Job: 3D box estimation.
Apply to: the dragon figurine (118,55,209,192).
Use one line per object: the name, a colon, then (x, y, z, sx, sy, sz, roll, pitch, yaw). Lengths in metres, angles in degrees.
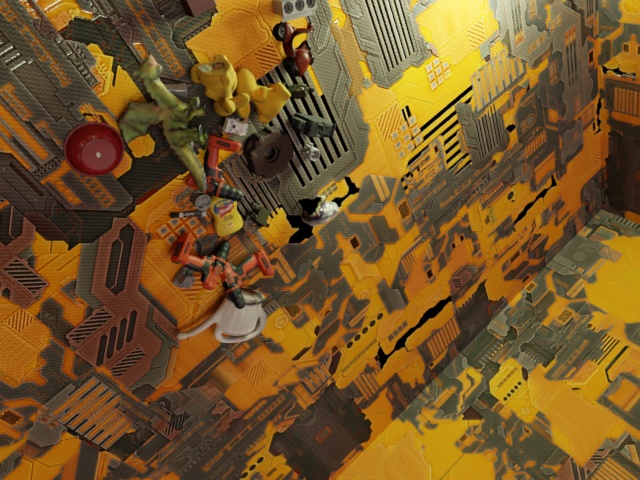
dragon figurine: (-0.447, -0.316, 1.474, 0.243, 0.125, 0.401, 2, 120, -6)

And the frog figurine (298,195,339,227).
frog figurine: (0.006, -0.098, 1.955, 0.136, 0.125, 0.157, -27, 148, 20)

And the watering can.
watering can: (-0.338, 0.281, 1.894, 0.347, 0.105, 0.222, 7, 108, -38)
